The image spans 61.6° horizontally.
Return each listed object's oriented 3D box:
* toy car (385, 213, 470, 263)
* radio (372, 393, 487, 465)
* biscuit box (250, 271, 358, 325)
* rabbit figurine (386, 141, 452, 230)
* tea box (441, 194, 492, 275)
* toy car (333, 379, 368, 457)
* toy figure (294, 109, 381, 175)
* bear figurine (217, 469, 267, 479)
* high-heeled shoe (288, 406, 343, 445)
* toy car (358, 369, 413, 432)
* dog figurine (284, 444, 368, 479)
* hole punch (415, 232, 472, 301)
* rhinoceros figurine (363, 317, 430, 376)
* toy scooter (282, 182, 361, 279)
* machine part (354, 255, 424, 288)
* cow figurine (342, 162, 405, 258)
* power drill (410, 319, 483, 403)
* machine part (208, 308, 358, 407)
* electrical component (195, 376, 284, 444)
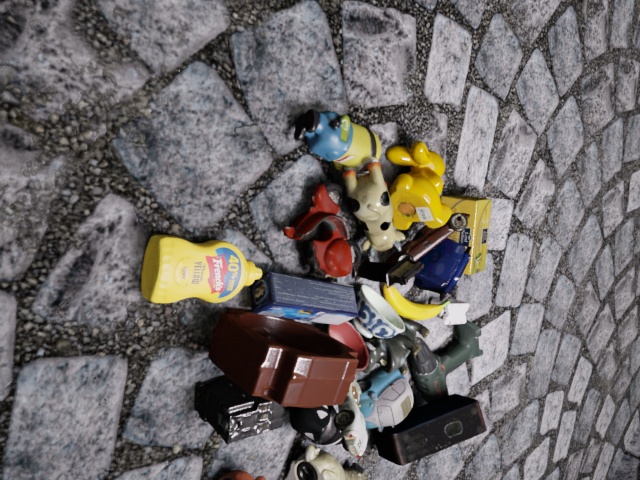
[{"bbox_3d":[0.218,0.001,1.104,0.202,0.089,0.053,-38,88,-3],"label":"toy car"},{"bbox_3d":[0.241,0.413,1.183,0.230,0.131,0.073,-16,86,-18],"label":"radio"},{"bbox_3d":[-0.025,0.104,0.942,0.202,0.059,0.063,15,55,-40],"label":"biscuit box"},{"bbox_3d":[0.196,-0.125,1.090,0.162,0.122,0.173,55,50,-25],"label":"rabbit figurine"},{"bbox_3d":[0.326,-0.015,1.224,0.068,0.098,0.169,-8,104,-41],"label":"tea box"},{"bbox_3d":[0.054,0.312,1.012,0.056,0.202,0.073,-16,119,3],"label":"toy car"},{"bbox_3d":[0.038,-0.175,0.937,0.180,0.082,0.089,23,87,-40],"label":"toy figure"},{"bbox_3d":[-0.111,0.491,0.944,0.120,0.132,0.195,-32,123,8],"label":"bear figurine"},{"bbox_3d":[0.018,0.354,1.007,0.248,0.145,0.086,42,73,-38],"label":"high-heeled shoe"},{"bbox_3d":[0.145,0.343,1.148,0.162,0.103,0.109,-28,119,-32],"label":"toy car"},{"bbox_3d":[0.029,0.474,1.095,0.190,0.121,0.172,-9,110,-55],"label":"dog figurine"},{"bbox_3d":[0.248,0.047,1.163,0.092,0.116,0.142,46,69,-31],"label":"hole punch"},{"bbox_3d":[0.149,0.219,1.119,0.190,0.112,0.073,-29,148,-48],"label":"rhinoceros figurine"},{"bbox_3d":[-0.002,-0.003,0.948,0.135,0.075,0.183,-29,115,-35],"label":"toy scooter"},{"bbox_3d":[0.127,0.059,1.035,0.084,0.139,0.039,-42,121,-37],"label":"machine part"},{"bbox_3d":[0.103,-0.047,0.994,0.194,0.086,0.127,52,27,-68],"label":"cow figurine"},{"bbox_3d":[0.303,0.277,1.290,0.207,0.086,0.231,-36,124,-34],"label":"power drill"},{"bbox_3d":[-0.058,0.186,0.857,0.201,0.202,0.087,16,93,-44],"label":"machine part"},{"bbox_3d":[-0.122,0.266,0.879,0.134,0.115,0.058,-5,108,-41],"label":"electrical component"}]
